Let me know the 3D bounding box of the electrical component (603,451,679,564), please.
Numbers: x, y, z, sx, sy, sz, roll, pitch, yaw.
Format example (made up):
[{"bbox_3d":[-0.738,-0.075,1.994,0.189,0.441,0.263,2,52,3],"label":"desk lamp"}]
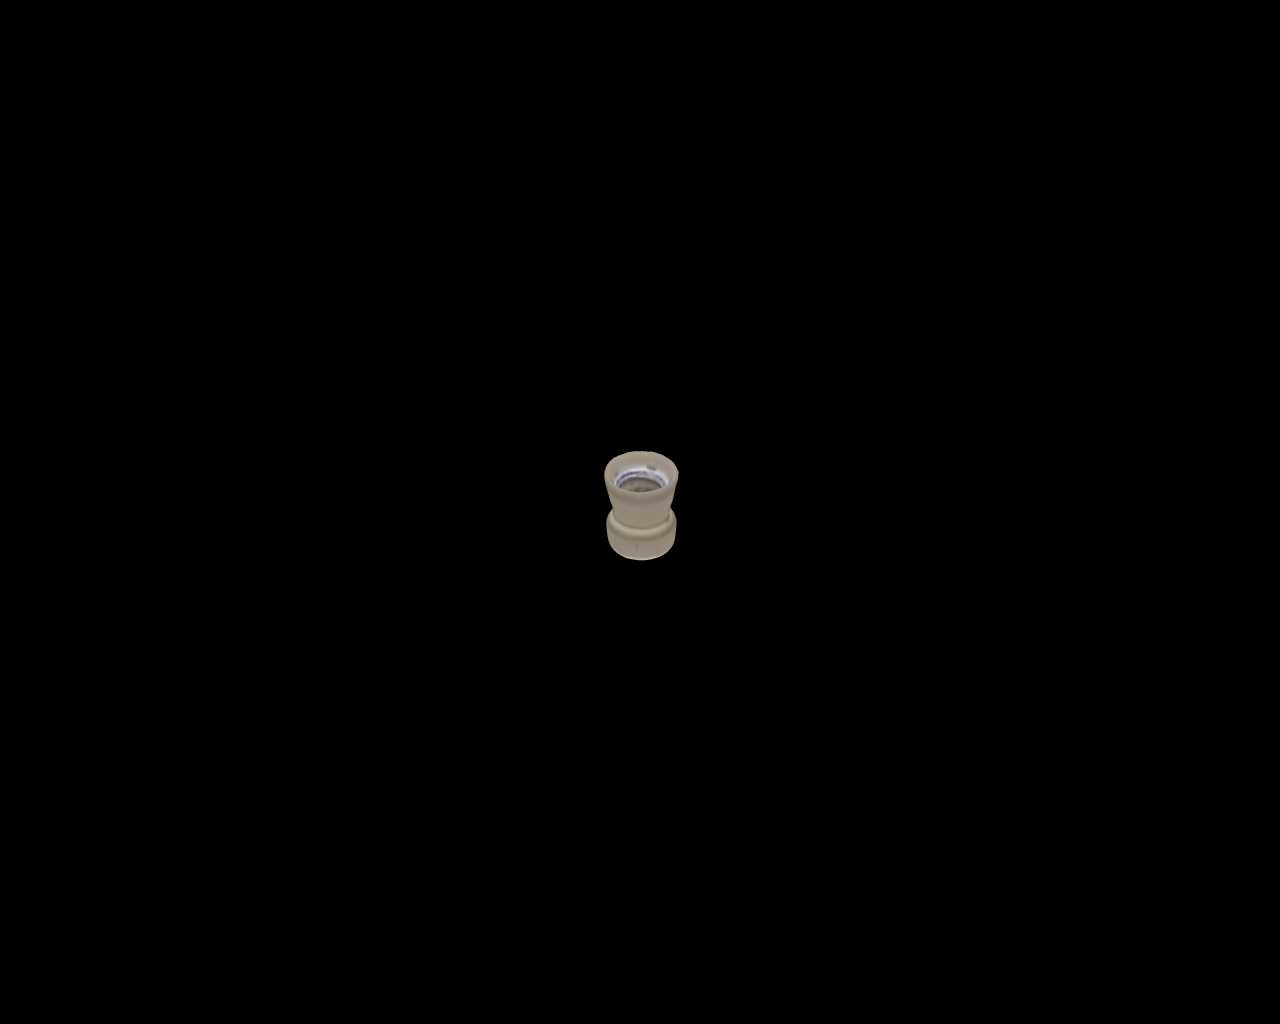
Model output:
[{"bbox_3d":[0.001,-0.003,0.650,0.045,0.055,0.045,0,37,0],"label":"electrical component"}]
